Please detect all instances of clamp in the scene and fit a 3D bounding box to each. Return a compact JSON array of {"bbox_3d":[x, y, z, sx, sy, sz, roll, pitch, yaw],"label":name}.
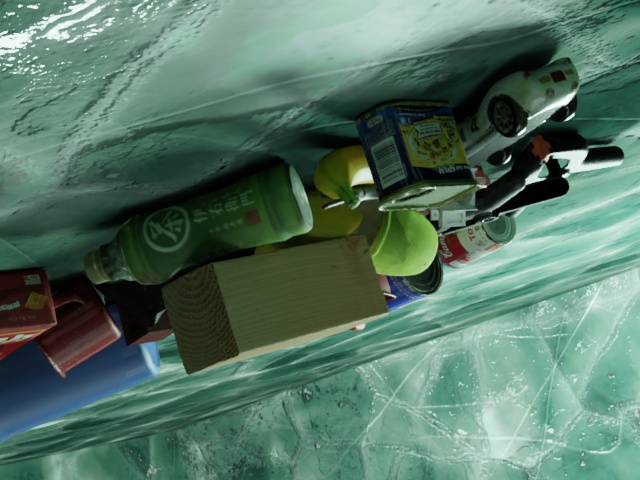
[{"bbox_3d":[0.186,-0.042,1.209,0.172,0.039,0.120,-23,158,26],"label":"clamp"},{"bbox_3d":[0.286,-0.091,1.268,0.164,0.036,0.210,-26,163,7],"label":"clamp"}]

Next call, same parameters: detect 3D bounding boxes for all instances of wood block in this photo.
[{"bbox_3d":[-0.041,0.061,1.062,0.205,0.091,0.090,-11,170,-44],"label":"wood block"}]

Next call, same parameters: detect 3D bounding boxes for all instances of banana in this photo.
[{"bbox_3d":[0.044,-0.062,1.003,0.037,0.070,0.197,-52,166,27],"label":"banana"}]

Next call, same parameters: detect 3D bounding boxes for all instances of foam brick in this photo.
[{"bbox_3d":[-0.209,0.081,1.290,0.051,0.078,0.053,-5,162,-40],"label":"foam brick"}]

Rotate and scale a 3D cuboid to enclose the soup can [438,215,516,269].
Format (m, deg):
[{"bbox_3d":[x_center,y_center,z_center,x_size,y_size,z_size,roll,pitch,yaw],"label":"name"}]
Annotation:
[{"bbox_3d":[0.213,-0.008,1.478,0.068,0.068,0.102,-7,165,-38],"label":"soup can"}]

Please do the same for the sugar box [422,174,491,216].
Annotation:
[{"bbox_3d":[0.135,-0.029,1.331,0.176,0.048,0.093,-22,170,10],"label":"sugar box"}]

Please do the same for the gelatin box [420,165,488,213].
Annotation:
[{"bbox_3d":[0.139,-0.059,1.231,0.089,0.030,0.073,-23,167,32],"label":"gelatin box"}]

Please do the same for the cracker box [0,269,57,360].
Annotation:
[{"bbox_3d":[-0.404,0.103,1.133,0.163,0.072,0.214,-6,164,-44],"label":"cracker box"}]

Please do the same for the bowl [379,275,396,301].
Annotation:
[{"bbox_3d":[0.020,0.046,1.392,0.162,0.055,0.162,4,172,0],"label":"bowl"}]

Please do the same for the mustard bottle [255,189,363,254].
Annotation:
[{"bbox_3d":[-0.046,0.002,1.188,0.096,0.058,0.192,-15,171,-42],"label":"mustard bottle"}]

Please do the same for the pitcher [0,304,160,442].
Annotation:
[{"bbox_3d":[-0.338,0.170,1.410,0.243,0.145,0.149,-19,-156,-1],"label":"pitcher"}]

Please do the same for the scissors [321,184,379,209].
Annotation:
[{"bbox_3d":[0.016,-0.044,1.041,0.096,0.016,0.201,2,-171,31],"label":"scissors"}]

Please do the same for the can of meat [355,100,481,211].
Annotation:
[{"bbox_3d":[0.086,-0.075,0.947,0.101,0.084,0.058,-5,164,-44],"label":"can of meat"}]

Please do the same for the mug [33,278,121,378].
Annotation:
[{"bbox_3d":[-0.281,0.091,1.200,0.081,0.093,0.117,-32,152,-9],"label":"mug"}]

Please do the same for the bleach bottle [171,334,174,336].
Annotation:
[{"bbox_3d":[-0.168,0.099,1.471,0.102,0.068,0.250,-19,166,10],"label":"bleach bottle"}]

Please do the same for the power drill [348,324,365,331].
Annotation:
[{"bbox_3d":[-0.041,0.080,1.268,0.188,0.057,0.184,-1,176,6],"label":"power drill"}]

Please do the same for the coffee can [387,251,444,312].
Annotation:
[{"bbox_3d":[0.087,0.051,1.493,0.102,0.103,0.141,-4,163,-47],"label":"coffee can"}]
